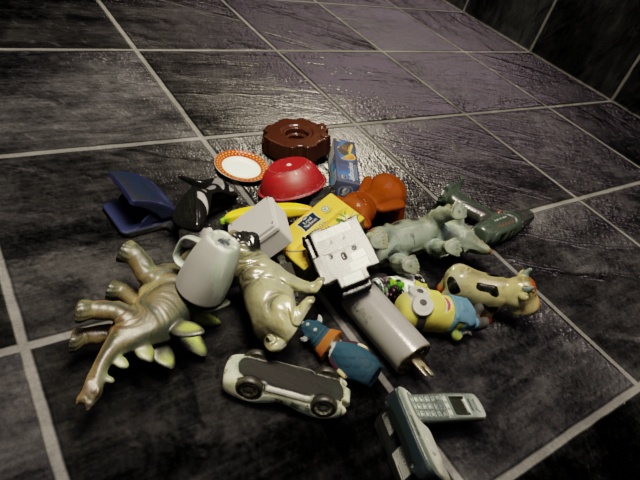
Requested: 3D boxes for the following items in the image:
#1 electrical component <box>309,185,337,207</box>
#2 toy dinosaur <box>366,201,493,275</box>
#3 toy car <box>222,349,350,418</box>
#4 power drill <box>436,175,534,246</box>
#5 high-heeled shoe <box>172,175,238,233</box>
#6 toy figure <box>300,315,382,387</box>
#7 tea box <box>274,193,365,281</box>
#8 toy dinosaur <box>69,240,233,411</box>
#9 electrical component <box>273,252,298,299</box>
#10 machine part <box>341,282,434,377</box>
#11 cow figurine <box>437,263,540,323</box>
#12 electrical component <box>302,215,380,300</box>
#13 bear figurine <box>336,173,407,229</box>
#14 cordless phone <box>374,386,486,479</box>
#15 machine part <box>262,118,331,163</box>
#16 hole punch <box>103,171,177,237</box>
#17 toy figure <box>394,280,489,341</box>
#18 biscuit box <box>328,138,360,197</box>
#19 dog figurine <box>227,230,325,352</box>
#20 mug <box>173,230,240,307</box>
[{"bbox_3d":[0.009,-0.059,1.173,0.048,0.074,0.119,-10,29,20],"label":"electrical component"},{"bbox_3d":[0.177,0.007,1.131,0.405,0.192,0.131,-12,88,-15],"label":"toy dinosaur"},{"bbox_3d":[-0.050,0.225,0.834,0.202,0.056,0.073,16,32,-5],"label":"toy car"},{"bbox_3d":[0.414,-0.075,1.367,0.207,0.086,0.232,45,47,19],"label":"power drill"},{"bbox_3d":[-0.212,-0.060,1.070,0.145,0.086,0.249,25,22,-32],"label":"high-heeled shoe"},{"bbox_3d":[0.030,0.188,0.908,0.155,0.057,0.064,32,33,23],"label":"toy figure"},{"bbox_3d":[-0.002,-0.003,1.070,0.098,0.068,0.169,38,66,23],"label":"tea box"},{"bbox_3d":[-0.251,0.093,0.881,0.198,0.105,0.471,24,34,-6],"label":"toy dinosaur"},{"bbox_3d":[-0.067,0.073,1.001,0.021,0.063,0.094,-11,68,-30],"label":"electrical component"},{"bbox_3d":[0.116,0.153,0.967,0.079,0.079,0.243,-16,51,-35],"label":"machine part"},{"bbox_3d":[0.346,0.101,1.082,0.195,0.127,0.085,19,41,5],"label":"cow figurine"},{"bbox_3d":[0.041,0.037,0.970,0.115,0.058,0.134,-20,69,-5],"label":"electrical component"},{"bbox_3d":[0.110,-0.068,1.204,0.120,0.131,0.196,34,50,20],"label":"bear figurine"},{"bbox_3d":[0.190,0.298,0.822,0.184,0.088,0.147,4,40,-24],"label":"cordless phone"},{"bbox_3d":[-0.061,-0.257,1.382,0.179,0.056,0.179,2,38,-2],"label":"machine part"},{"bbox_3d":[-0.351,-0.078,1.054,0.116,0.092,0.142,-17,47,-41],"label":"hole punch"},{"bbox_3d":[0.228,0.143,1.023,0.180,0.089,0.082,14,19,-20],"label":"toy figure"},{"bbox_3d":[0.059,-0.178,1.354,0.063,0.059,0.203,11,40,-11],"label":"biscuit box"},{"bbox_3d":[-0.110,0.080,0.885,0.190,0.121,0.172,32,26,-2],"label":"dog figurine"},{"bbox_3d":[-0.175,0.031,0.835,0.110,0.107,0.081,42,29,16],"label":"mug"}]
